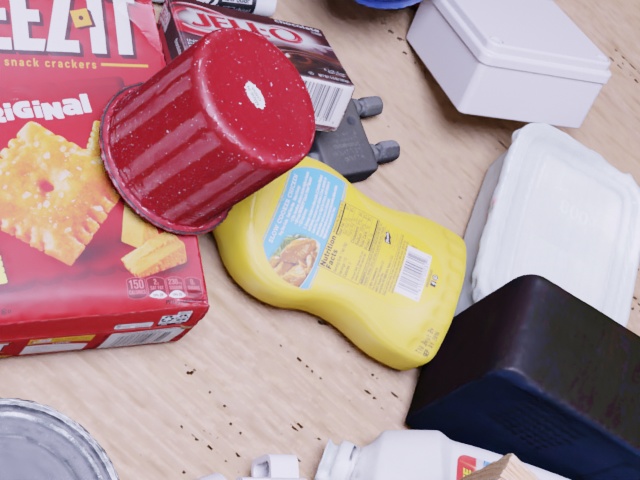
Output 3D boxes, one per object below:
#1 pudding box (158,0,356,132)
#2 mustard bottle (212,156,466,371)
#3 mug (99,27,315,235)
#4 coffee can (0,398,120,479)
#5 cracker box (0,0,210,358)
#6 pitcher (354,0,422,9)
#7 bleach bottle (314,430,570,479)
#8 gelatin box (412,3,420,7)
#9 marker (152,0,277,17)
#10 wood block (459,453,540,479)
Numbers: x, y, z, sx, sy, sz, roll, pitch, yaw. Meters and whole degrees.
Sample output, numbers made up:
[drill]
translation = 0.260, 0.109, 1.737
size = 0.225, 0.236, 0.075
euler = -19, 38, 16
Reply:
[pudding box]
translation = -0.044, -0.113, 0.679
size = 0.113, 0.039, 0.090
euler = 11, 31, -23
[mustard bottle]
translation = -0.005, 0.001, 0.664
size = 0.191, 0.058, 0.096
euler = 28, 64, -15
[mug]
translation = -0.054, -0.069, 0.576
size = 0.093, 0.082, 0.117
euler = 39, 46, -24
[coffee can]
translation = -0.156, 0.136, 0.482
size = 0.102, 0.141, 0.103
euler = 10, 66, -23
[cracker box]
translation = -0.162, -0.046, 0.596
size = 0.163, 0.072, 0.214
euler = -3, 70, -28
[pitcher]
translation = 0.018, -0.288, 0.718
size = 0.144, 0.149, 0.243
euler = -12, 57, -26
[bleach bottle]
translation = 0.115, 0.181, 0.617
size = 0.251, 0.068, 0.102
euler = 21, 54, 5
[gelatin box]
translation = 0.075, -0.213, 0.811
size = 0.089, 0.030, 0.073
euler = 3, 67, -26
[marker]
translation = -0.087, -0.166, 0.715
size = 0.120, 0.020, 0.020
euler = 1, 69, -26
[wood block]
translation = 0.125, 0.216, 0.517
size = 0.206, 0.090, 0.090
euler = 44, 52, 0
